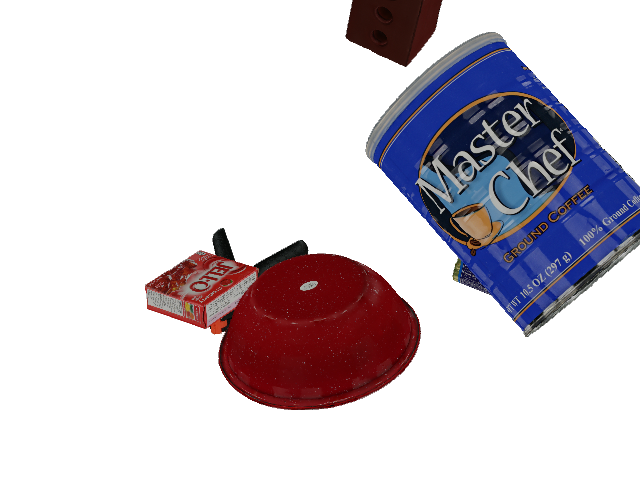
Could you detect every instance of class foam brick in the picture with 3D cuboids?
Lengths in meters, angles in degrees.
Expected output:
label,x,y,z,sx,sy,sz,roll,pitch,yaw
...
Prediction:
label,x,y,z,sx,sy,sz,roll,pitch,yaw
foam brick,0.056,-0.173,0.755,0.053,0.051,0.078,27,-34,12

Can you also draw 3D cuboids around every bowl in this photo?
label,x,y,z,sx,sy,sz,roll,pitch,yaw
bowl,-0.005,0.058,0.829,0.162,0.055,0.162,-7,32,4

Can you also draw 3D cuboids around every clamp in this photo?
label,x,y,z,sx,sy,sz,roll,pitch,yaw
clamp,-0.083,0.045,1.250,0.120,0.039,0.171,-1,40,12

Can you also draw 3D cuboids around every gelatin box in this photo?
label,x,y,z,sx,sy,sz,roll,pitch,yaw
gelatin box,-0.113,0.045,1.031,0.073,0.030,0.089,16,32,30

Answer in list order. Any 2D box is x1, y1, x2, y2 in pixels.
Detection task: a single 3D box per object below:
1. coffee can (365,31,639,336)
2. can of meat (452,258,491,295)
label,x,y,z,sx,sy,sz,roll,pitch,yaw
coffee can,0.108,-0.032,0.602,0.102,0.140,0.103,-38,-13,-10
can of meat,0.179,0.011,0.976,0.084,0.057,0.102,22,47,18
